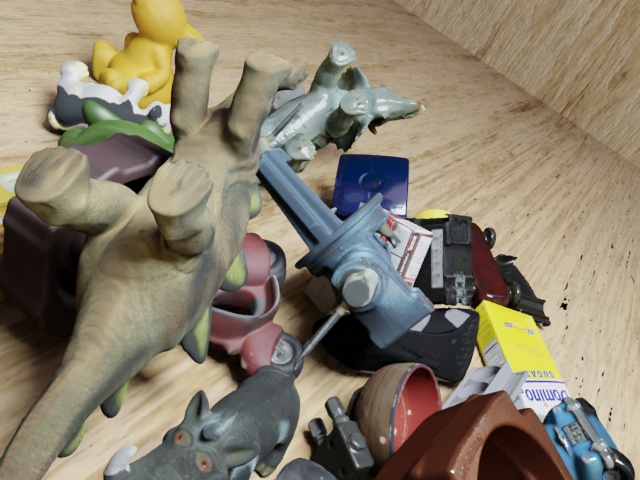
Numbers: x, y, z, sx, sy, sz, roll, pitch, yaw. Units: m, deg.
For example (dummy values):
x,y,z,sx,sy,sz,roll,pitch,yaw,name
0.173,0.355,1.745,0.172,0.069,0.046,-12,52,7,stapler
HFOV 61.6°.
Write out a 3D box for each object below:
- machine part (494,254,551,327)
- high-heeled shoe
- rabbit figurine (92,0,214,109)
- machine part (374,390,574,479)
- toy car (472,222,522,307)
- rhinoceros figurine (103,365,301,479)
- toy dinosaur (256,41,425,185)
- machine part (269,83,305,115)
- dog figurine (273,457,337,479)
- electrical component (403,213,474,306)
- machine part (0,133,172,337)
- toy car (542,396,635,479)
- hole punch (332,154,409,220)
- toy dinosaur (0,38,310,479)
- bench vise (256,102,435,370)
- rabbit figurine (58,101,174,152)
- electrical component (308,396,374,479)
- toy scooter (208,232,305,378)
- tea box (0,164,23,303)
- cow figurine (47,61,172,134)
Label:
x,y,z,sx,sy,sz,roll,pitch,yaw,name
0.316,0.078,0.868,0.084,0.039,0.139,11,39,-19,machine part
0.103,0.113,0.648,0.145,0.086,0.248,12,4,28,high-heeled shoe
-0.234,-0.271,0.769,0.162,0.173,0.122,7,36,-26,rabbit figurine
0.136,0.238,0.412,0.201,0.087,0.201,-19,79,-53,machine part
0.249,0.037,0.854,0.089,0.053,0.202,3,36,-5,toy car
-0.075,0.155,0.386,0.073,0.112,0.190,44,27,15,rhinoceros figurine
-0.036,-0.150,0.783,0.405,0.192,0.131,-33,83,-15,toy dinosaur
-0.079,-0.227,0.918,0.079,0.079,0.243,28,32,-4,machine part
0.003,0.265,0.312,0.219,0.108,0.191,46,33,15,dog figurine
0.132,0.028,0.695,0.058,0.134,0.115,8,82,-36,electrical component
-0.185,-0.007,0.459,0.056,0.179,0.179,32,32,15,machine part
0.239,0.235,0.529,0.103,0.161,0.109,-20,37,4,toy car
0.075,-0.066,0.784,0.142,0.092,0.116,6,33,5,hole punch
-0.112,0.014,0.380,0.105,0.198,0.471,20,53,14,toy dinosaur
0.007,-0.008,0.542,0.240,0.129,0.223,50,22,0,bench vise
-0.213,-0.084,0.622,0.159,0.121,0.170,24,15,1,rabbit figurine
0.019,0.187,0.460,0.021,0.063,0.094,5,42,-34,electrical component
-0.094,0.060,0.533,0.135,0.075,0.184,8,43,-26,toy scooter
-0.278,-0.007,0.475,0.098,0.068,0.169,40,35,15,tea box
-0.255,-0.160,0.696,0.167,0.068,0.098,12,46,-21,cow figurine
